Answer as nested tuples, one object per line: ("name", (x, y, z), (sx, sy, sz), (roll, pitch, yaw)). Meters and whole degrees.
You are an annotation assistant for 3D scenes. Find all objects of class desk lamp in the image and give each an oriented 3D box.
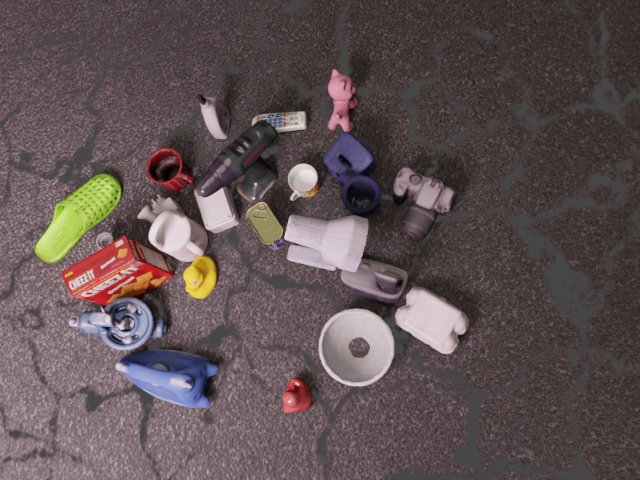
("desk lamp", (0.012, 0.005, 1.265), (0.203, 0.214, 0.118), (11, 79, 12))

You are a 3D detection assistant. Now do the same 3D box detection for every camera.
("camera", (0.223, -0.080, 1.310), (0.143, 0.101, 0.137), (25, 82, 14))

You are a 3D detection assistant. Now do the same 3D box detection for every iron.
("iron", (-0.370, 0.304, 1.293), (0.258, 0.141, 0.119), (10, 79, 11))

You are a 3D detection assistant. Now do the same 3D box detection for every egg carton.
("egg carton", (0.247, 0.175, 1.262), (0.150, 0.069, 0.107), (30, 83, 14))

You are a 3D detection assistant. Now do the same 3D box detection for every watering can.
("watering can", (-0.349, -0.018, 1.338), (0.172, 0.194, 0.101), (11, 79, 12))

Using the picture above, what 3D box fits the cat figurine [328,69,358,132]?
("cat figurine", (0.050, -0.343, 1.391), (0.067, 0.118, 0.128), (6, 78, 11))

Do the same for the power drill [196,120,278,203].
("power drill", (-0.177, -0.164, 1.338), (0.075, 0.208, 0.230), (37, 85, 15))

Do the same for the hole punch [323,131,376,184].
("hole punch", (0.069, -0.186, 1.365), (0.101, 0.091, 0.108), (-44, 74, -3))

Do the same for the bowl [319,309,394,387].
("bowl", (0.084, 0.239, 1.271), (0.167, 0.075, 0.167), (-2, 77, 9))

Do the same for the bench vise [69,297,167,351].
("bench vise", (-0.480, 0.197, 1.295), (0.207, 0.220, 0.121), (-16, 75, 5))

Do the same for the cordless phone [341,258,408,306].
("cordless phone", (0.115, 0.078, 1.246), (0.147, 0.185, 0.094), (13, 79, 12))

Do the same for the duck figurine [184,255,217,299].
("duck figurine", (-0.292, 0.083, 1.362), (0.077, 0.086, 0.104), (9, 78, 11))

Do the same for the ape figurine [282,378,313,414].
("ape figurine", (-0.057, 0.347, 1.259), (0.076, 0.092, 0.078), (35, 84, 15))

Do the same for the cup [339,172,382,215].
("cup", (0.091, -0.104, 1.340), (0.092, 0.095, 0.117), (-44, 74, -3))

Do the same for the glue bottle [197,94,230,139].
("glue bottle", (-0.265, -0.315, 1.406), (0.037, 0.173, 0.078), (3, 77, 10))
